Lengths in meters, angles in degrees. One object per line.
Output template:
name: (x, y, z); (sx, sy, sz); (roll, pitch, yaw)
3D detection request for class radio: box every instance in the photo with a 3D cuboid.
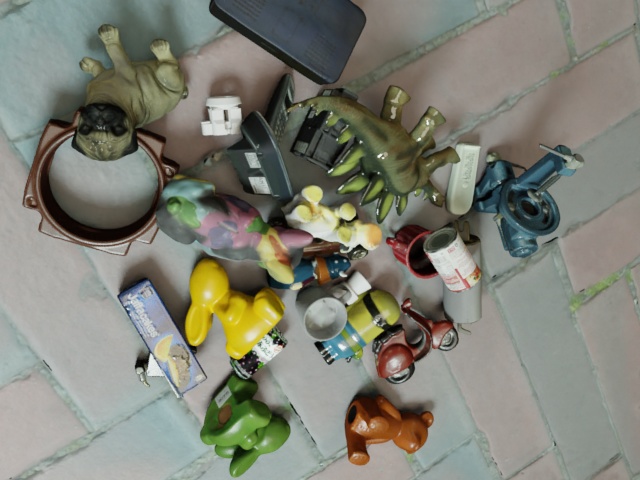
radio: (-0.047, -0.361, 0.860); (0.229, 0.073, 0.131); (28, 94, -23)

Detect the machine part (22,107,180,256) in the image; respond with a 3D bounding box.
machine part: (-0.337, -0.089, 0.838); (0.201, 0.087, 0.201); (19, 100, -21)

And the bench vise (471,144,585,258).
bench vise: (0.376, -0.096, 0.968); (0.129, 0.240, 0.224); (13, 59, -13)

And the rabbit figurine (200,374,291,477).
rabbit figurine: (-0.128, 0.363, 1.011); (0.170, 0.121, 0.159); (40, 84, -37)

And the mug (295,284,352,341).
mug: (0.002, 0.118, 0.986); (0.109, 0.107, 0.080); (-44, 113, -6)

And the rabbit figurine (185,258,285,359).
rabbit figurine: (-0.165, 0.113, 0.946); (0.162, 0.122, 0.173); (-42, 97, 8)

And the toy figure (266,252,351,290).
toy figure: (-0.020, 0.055, 0.988); (0.154, 0.058, 0.064); (-6, 86, -13)

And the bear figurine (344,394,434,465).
bear figurine: (0.150, 0.398, 1.100); (0.196, 0.132, 0.120); (26, 102, -16)

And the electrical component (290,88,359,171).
electrical component: (0.012, -0.189, 0.901); (0.058, 0.115, 0.134); (24, 98, -24)

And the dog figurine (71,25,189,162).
dog figurine: (-0.260, -0.182, 0.768); (0.172, 0.121, 0.190); (4, 63, -31)

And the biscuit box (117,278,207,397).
biscuit box: (-0.269, 0.163, 0.913); (0.059, 0.063, 0.202); (-31, 98, -19)

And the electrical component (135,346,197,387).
electrical component: (-0.278, 0.223, 0.962); (0.102, 0.045, 0.078); (14, 102, -20)

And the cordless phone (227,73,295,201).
cordless phone: (-0.072, -0.173, 0.896); (0.089, 0.184, 0.146); (7, 148, 16)

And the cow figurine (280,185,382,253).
cow figurine: (0.018, -0.023, 0.903); (0.167, 0.098, 0.068); (27, 68, -21)

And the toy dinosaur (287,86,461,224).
toy dinosaur: (0.110, -0.139, 0.876); (0.198, 0.105, 0.470); (-55, 142, 1)

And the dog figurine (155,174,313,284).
dog figurine: (-0.125, -0.012, 0.844); (0.108, 0.219, 0.191); (-66, 156, -6)

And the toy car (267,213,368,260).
toy car: (-0.002, -0.003, 0.961); (0.202, 0.053, 0.089); (-6, 62, -14)

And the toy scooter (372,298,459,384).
toy scooter: (0.174, 0.194, 1.074); (0.184, 0.075, 0.135); (-34, 102, 5)

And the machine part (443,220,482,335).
machine part: (0.284, 0.077, 1.078); (0.079, 0.079, 0.243); (-11, 109, -14)

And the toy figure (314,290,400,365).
toy figure: (0.076, 0.170, 1.032); (0.180, 0.089, 0.082); (-38, 119, -7)
